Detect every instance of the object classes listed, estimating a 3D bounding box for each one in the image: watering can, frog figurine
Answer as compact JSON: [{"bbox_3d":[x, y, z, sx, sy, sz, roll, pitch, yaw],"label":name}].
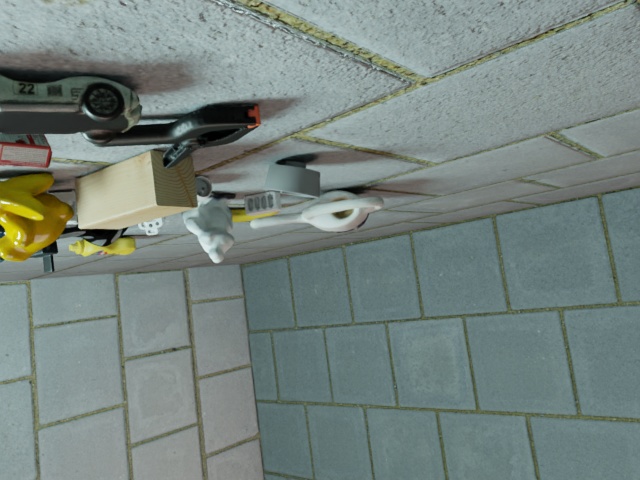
[{"bbox_3d":[0.004,-0.070,1.391,0.347,0.104,0.224,-10,174,12],"label":"watering can"},{"bbox_3d":[-0.254,-0.024,1.201,0.122,0.160,0.137,-8,174,16],"label":"frog figurine"}]
